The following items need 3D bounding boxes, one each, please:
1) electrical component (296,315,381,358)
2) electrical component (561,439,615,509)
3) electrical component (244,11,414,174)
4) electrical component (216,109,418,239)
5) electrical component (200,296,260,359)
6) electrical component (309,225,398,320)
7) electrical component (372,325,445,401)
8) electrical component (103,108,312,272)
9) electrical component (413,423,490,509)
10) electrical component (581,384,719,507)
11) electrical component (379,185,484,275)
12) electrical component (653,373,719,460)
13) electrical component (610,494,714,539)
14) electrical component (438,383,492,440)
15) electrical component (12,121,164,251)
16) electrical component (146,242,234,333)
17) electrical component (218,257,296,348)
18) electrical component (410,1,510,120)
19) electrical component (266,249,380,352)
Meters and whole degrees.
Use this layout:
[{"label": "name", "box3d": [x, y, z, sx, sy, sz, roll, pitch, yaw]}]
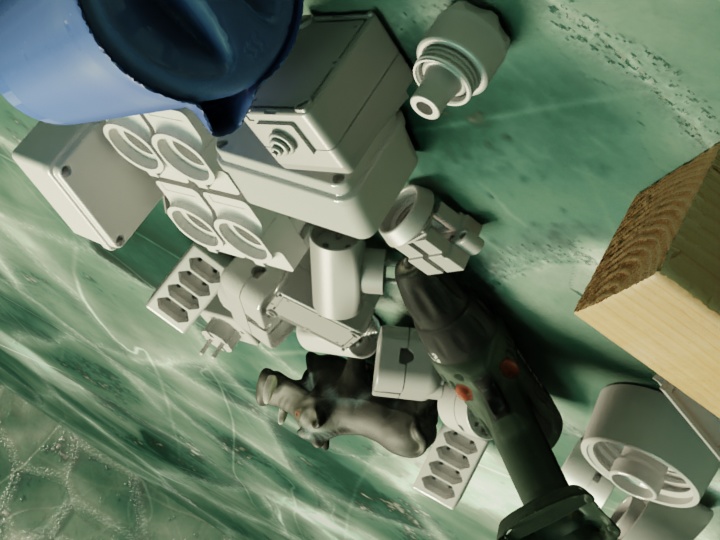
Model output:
[{"label": "electrical component", "box3d": [-0.031, 0.047, 1.005, 0.077, 0.044, 0.079, 3, 143, 51]}, {"label": "electrical component", "box3d": [0.206, 0.185, 0.968, 0.047, 0.055, 0.055, 31, 158, 15]}, {"label": "electrical component", "box3d": [-0.021, -0.097, 0.635, 0.062, 0.096, 0.061, 9, 149, 43]}, {"label": "electrical component", "box3d": [-0.029, -0.078, 0.710, 0.113, 0.078, 0.057, 19, 157, 30]}, {"label": "electrical component", "box3d": [-0.141, 0.061, 1.134, 0.066, 0.076, 0.047, 12, 150, 40]}, {"label": "electrical component", "box3d": [0.000, 0.000, 0.865, 0.079, 0.043, 0.077, 4, 133, 5]}, {"label": "electrical component", "box3d": [0.044, 0.083, 0.942, 0.059, 0.053, 0.095, 6, 167, 0]}, {"label": "electrical component", "box3d": [-0.117, -0.080, 0.841, 0.105, 0.060, 0.186, 15, 152, 36]}, {"label": "electrical component", "box3d": [0.100, 0.187, 1.094, 0.047, 0.083, 0.076, 27, -165, 13]}, {"label": "electrical component", "box3d": [0.227, 0.145, 0.849, 0.108, 0.060, 0.108, 27, 157, 13]}, {"label": "electrical component", "box3d": [0.047, -0.028, 0.755, 0.055, 0.048, 0.066, 35, 158, -24]}, {"label": "electrical component", "box3d": [0.241, 0.078, 0.690, 0.121, 0.078, 0.063, 46, 176, -29]}, {"label": "electrical component", "box3d": [0.255, 0.231, 0.946, 0.064, 0.099, 0.099, 37, 158, 6]}, {"label": "electrical component", "box3d": [0.104, 0.123, 0.974, 0.055, 0.055, 0.047, 44, 158, -26]}, {"label": "electrical component", "box3d": [-0.207, -0.091, 0.873, 0.056, 0.108, 0.108, 21, 155, 31]}, {"label": "electrical component", "box3d": [-0.165, 0.008, 1.076, 0.047, 0.083, 0.075, 38, -165, -11]}, {"label": "electrical component", "box3d": [-0.094, 0.023, 1.015, 0.059, 0.053, 0.095, 34, 157, 23]}, {"label": "electrical component", "box3d": [0.049, -0.107, 0.569, 0.043, 0.062, 0.043, 27, 157, 13]}, {"label": "electrical component", "box3d": [-0.024, 0.025, 0.940, 0.096, 0.061, 0.061, 27, 158, -6]}]
